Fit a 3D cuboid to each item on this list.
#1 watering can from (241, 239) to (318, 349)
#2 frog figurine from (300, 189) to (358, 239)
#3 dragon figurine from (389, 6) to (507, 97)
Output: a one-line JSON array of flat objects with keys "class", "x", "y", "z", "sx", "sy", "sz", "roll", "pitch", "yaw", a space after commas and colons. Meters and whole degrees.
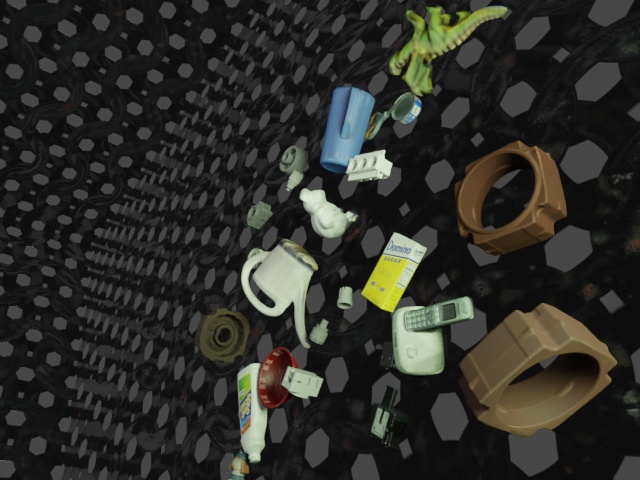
[{"class": "watering can", "x": -0.089, "y": 0.136, "z": 1.503, "sx": 0.352, "sy": 0.102, "sz": 0.224, "roll": 38, "pitch": 89, "yaw": 33}, {"class": "frog figurine", "x": 0.004, "y": -0.074, "z": 1.464, "sx": 0.122, "sy": 0.158, "sz": 0.140, "roll": -59, "pitch": 35, "yaw": 12}, {"class": "dragon figurine", "x": 0.318, "y": -0.513, "z": 1.414, "sx": 0.415, "sy": 0.122, "sz": 0.240, "roll": 33, "pitch": 114, "yaw": 57}]
